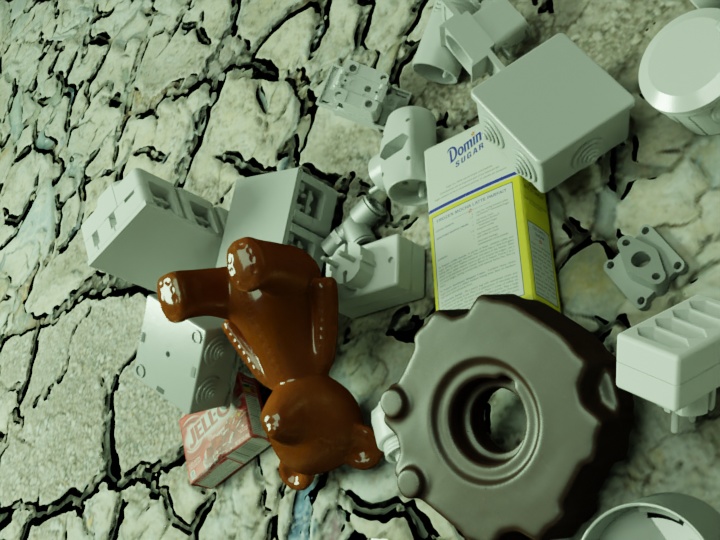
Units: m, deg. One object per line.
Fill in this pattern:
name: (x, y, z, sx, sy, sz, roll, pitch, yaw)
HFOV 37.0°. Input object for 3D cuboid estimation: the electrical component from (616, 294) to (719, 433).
electrical component: (0.207, 0.068, 0.683, 0.047, 0.083, 0.075, 24, 126, 48)

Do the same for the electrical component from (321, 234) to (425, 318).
electrical component: (0.000, 0.000, 0.913, 0.083, 0.076, 0.047, -18, 58, 38)

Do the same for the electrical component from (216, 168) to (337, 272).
electrical component: (-0.081, -0.010, 1.008, 0.089, 0.062, 0.150, -5, 67, 43)

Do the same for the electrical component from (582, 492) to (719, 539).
electrical component: (0.184, 0.188, 0.665, 0.099, 0.064, 0.099, -8, 76, 34)

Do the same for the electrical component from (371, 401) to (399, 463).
electrical component: (0.034, 0.132, 0.837, 0.043, 0.043, 0.062, -35, 51, 28)

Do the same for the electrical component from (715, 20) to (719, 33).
electrical component: (0.287, -0.134, 0.680, 0.048, 0.100, 0.099, -50, 42, 33)

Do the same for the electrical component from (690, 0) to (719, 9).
electrical component: (0.259, -0.217, 0.782, 0.047, 0.055, 0.055, -41, 46, 28)

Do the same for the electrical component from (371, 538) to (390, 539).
electrical component: (0.076, 0.237, 0.730, 0.150, 0.062, 0.089, -7, 66, 43)

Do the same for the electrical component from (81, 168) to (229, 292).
electrical component: (-0.183, -0.029, 1.052, 0.089, 0.150, 0.061, -43, 47, 21)

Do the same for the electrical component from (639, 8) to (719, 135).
electrical component: (0.243, -0.139, 0.760, 0.080, 0.051, 0.080, -22, 56, 36)

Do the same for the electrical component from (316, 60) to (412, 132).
electrical component: (0.003, -0.161, 0.989, 0.081, 0.064, 0.042, 21, 84, 7)

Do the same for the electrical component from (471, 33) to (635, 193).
electrical component: (0.146, -0.117, 0.814, 0.100, 0.048, 0.099, -33, 60, -8)

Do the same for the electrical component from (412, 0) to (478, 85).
electrical component: (0.080, -0.212, 0.963, 0.043, 0.043, 0.081, 12, 79, 47)

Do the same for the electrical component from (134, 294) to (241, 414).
electrical component: (-0.155, 0.072, 0.968, 0.100, 0.048, 0.099, 27, 112, 35)

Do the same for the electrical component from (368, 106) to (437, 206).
electrical component: (0.034, -0.093, 0.950, 0.079, 0.043, 0.077, -30, 49, 43)

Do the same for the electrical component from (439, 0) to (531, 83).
electrical component: (0.106, -0.201, 0.913, 0.064, 0.042, 0.081, -37, 80, 0)
